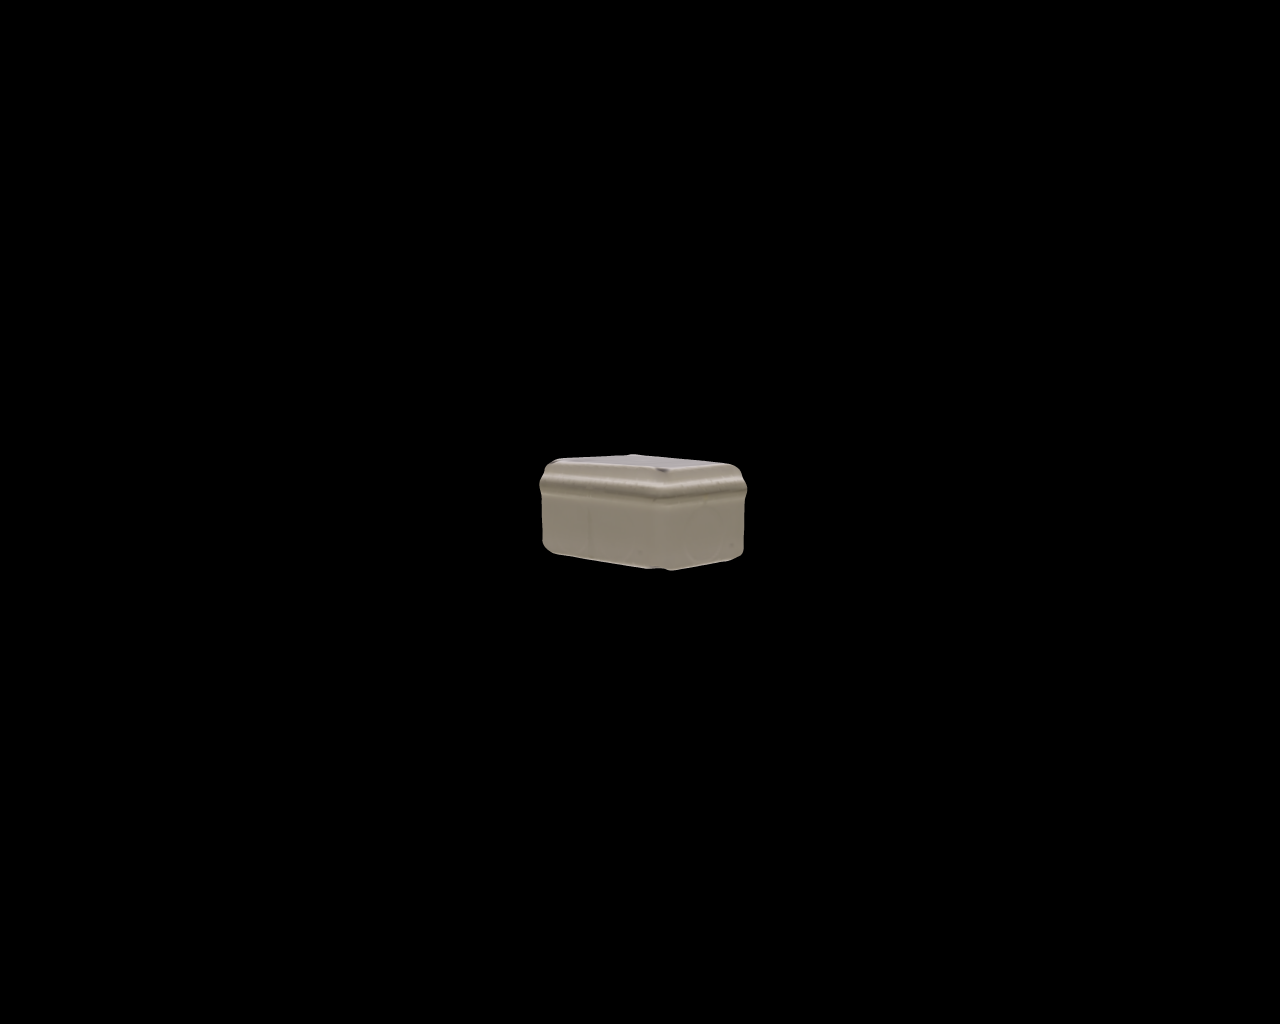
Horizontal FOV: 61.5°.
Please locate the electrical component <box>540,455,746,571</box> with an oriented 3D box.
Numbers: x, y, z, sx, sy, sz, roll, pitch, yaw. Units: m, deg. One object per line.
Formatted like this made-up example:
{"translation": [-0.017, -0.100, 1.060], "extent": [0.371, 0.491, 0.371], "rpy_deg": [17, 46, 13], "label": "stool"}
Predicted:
{"translation": [0.001, -0.003, 0.650], "extent": [0.078, 0.057, 0.113], "rpy_deg": [-6, 9, -43], "label": "electrical component"}
